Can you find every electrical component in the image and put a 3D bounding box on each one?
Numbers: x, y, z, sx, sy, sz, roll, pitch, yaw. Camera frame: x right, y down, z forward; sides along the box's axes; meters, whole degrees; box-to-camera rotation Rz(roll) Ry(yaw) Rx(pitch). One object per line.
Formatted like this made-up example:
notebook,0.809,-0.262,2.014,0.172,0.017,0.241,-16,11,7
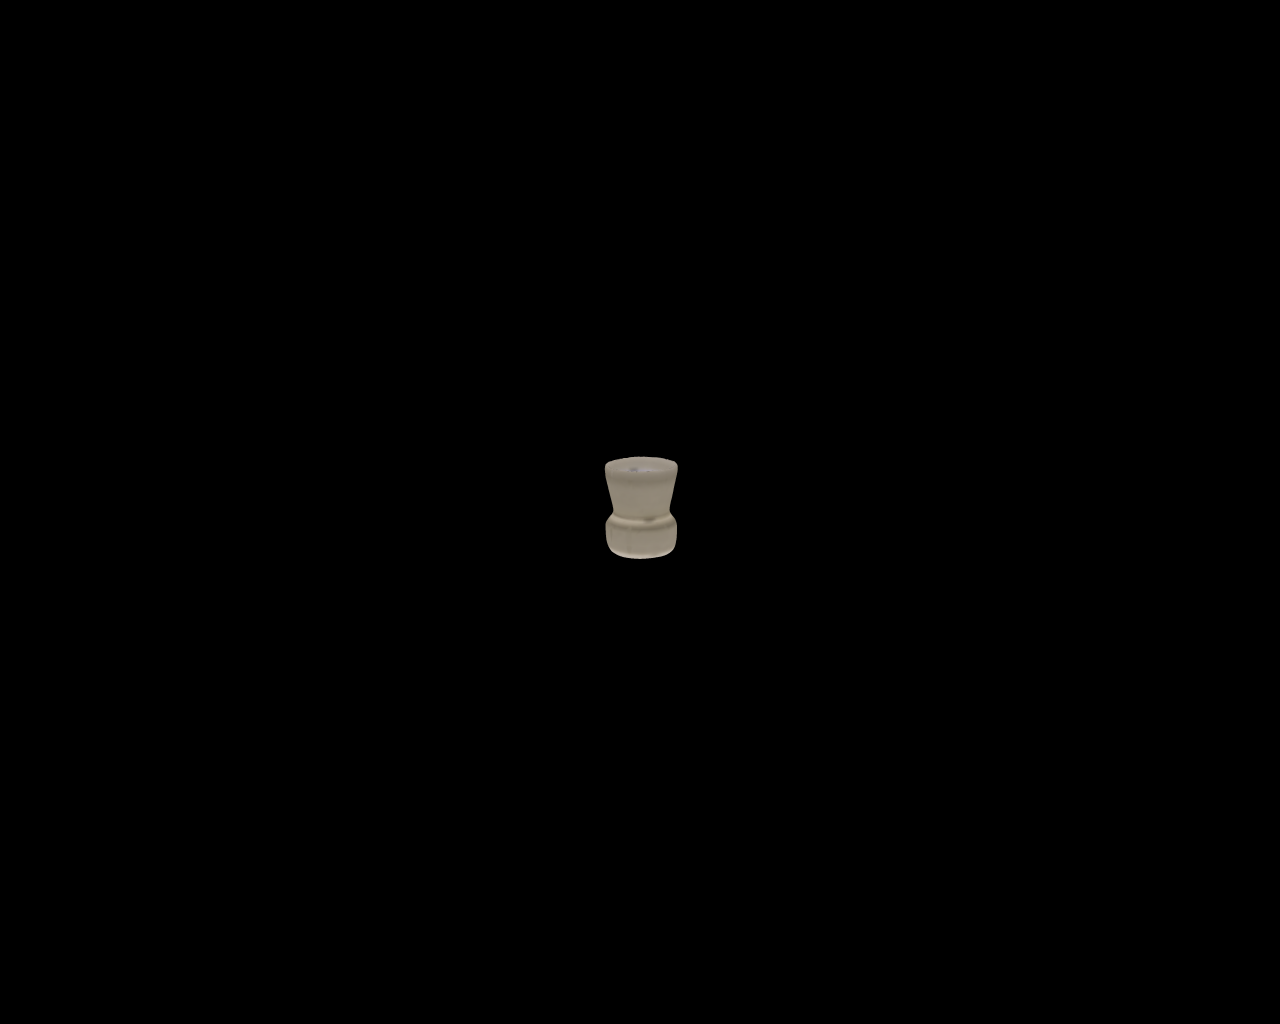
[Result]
electrical component,0.001,-0.003,0.650,0.045,0.055,0.045,0,14,0
